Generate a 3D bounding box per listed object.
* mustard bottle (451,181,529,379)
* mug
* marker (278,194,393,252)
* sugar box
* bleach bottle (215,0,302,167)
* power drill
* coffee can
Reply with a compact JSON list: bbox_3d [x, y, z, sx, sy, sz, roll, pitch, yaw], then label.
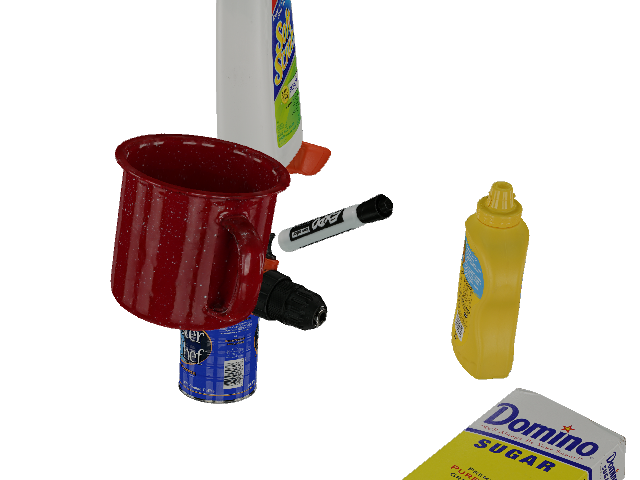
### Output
[{"bbox_3d":[0.161,0.031,1.010,0.058,0.192,0.096,-1,33,-4],"label":"mustard bottle"},{"bbox_3d":[-0.062,0.001,0.566,0.093,0.081,0.117,-4,26,-34],"label":"mug"},{"bbox_3d":[0.011,-0.013,0.835,0.020,0.020,0.121,0,-13,-42],"label":"marker"},{"bbox_3d":[0.115,0.171,0.710,0.176,0.048,0.093,-33,39,-31],"label":"sugar box"},{"bbox_3d":[-0.059,-0.187,0.936,0.068,0.251,0.102,8,31,16],"label":"bleach bottle"},{"bbox_3d":[-0.052,-0.015,1.102,0.185,0.188,0.057,20,6,29],"label":"power drill"},{"bbox_3d":[-0.129,0.123,1.367,0.103,0.140,0.103,3,19,-1],"label":"coffee can"}]
